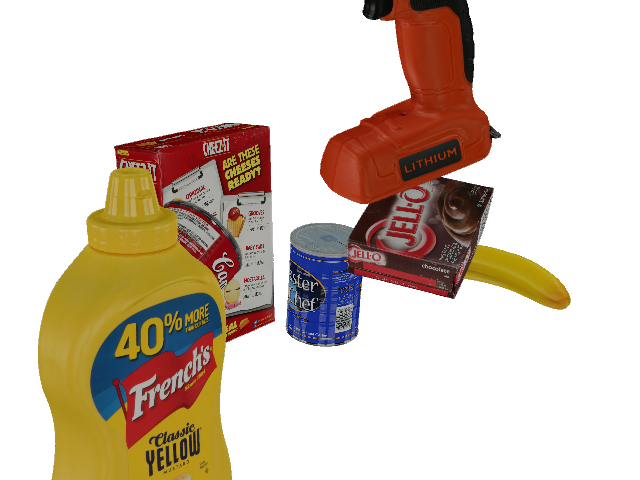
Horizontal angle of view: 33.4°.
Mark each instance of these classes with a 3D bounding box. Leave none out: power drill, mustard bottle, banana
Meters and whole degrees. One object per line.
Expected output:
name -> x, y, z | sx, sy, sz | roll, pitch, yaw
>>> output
power drill -> 0.032, -0.117, 0.589 | 0.184, 0.188, 0.057 | -20, 36, -22
mustard bottle -> -0.086, 0.061, 0.502 | 0.058, 0.192, 0.096 | 15, 21, 41
banana -> 0.174, 0.034, 1.106 | 0.198, 0.037, 0.069 | 11, 38, 32

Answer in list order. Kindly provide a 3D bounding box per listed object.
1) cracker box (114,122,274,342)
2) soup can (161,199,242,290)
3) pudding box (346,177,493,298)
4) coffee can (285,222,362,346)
cracker box -> -0.123, -0.001, 1.075 | 0.072, 0.214, 0.163 | 9, 18, 35
soup can -> -0.107, 0.031, 0.695 | 0.069, 0.068, 0.102 | 0, 41, 44
pudding box -> 0.080, -0.009, 0.852 | 0.090, 0.039, 0.113 | 14, 38, 16
coffee can -> 0.006, 0.059, 1.459 | 0.103, 0.140, 0.103 | 3, 24, -1
